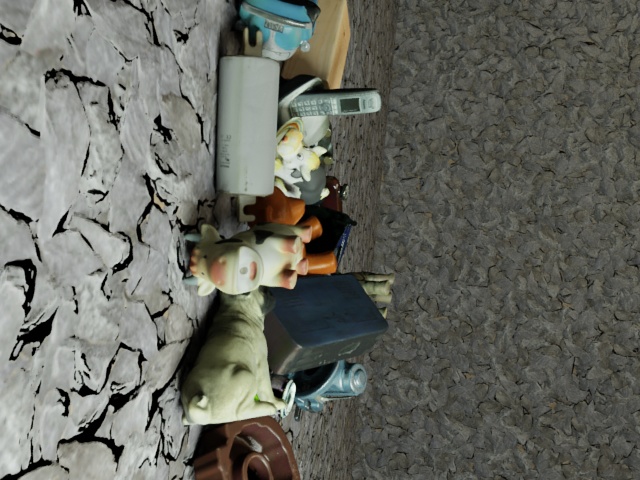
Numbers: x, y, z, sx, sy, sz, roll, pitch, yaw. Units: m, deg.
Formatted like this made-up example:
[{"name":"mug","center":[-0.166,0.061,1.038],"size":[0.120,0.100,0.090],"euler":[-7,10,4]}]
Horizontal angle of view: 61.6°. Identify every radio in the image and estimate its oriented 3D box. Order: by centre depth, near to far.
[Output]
[{"name":"radio","center":[-0.004,0.128,0.855],"size":[0.229,0.131,0.073],"euler":[-3,136,-45]}]

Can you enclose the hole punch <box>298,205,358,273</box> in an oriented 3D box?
[{"name":"hole punch","center":[-0.002,-0.003,1.086],"size":[0.092,0.142,0.116],"euler":[75,37,-55]}]

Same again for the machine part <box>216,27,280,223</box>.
[{"name":"machine part","center":[-0.093,-0.143,0.685],"size":[0.079,0.079,0.243],"euler":[-35,130,-75]}]

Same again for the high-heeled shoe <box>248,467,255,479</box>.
[{"name":"high-heeled shoe","center":[-0.127,0.363,0.764],"size":[0.249,0.086,0.145],"euler":[-27,115,-79]}]

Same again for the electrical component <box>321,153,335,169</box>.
[{"name":"electrical component","center":[0.004,-0.185,1.230],"size":[0.102,0.045,0.078],"euler":[44,51,-75]}]

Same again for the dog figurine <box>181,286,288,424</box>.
[{"name":"dog figurine","center":[-0.119,0.128,0.685],"size":[0.172,0.121,0.190],"euler":[56,26,-77]}]

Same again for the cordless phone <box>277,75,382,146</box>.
[{"name":"cordless phone","center":[0.015,-0.216,0.923],"size":[0.146,0.184,0.089],"euler":[75,19,-59]}]

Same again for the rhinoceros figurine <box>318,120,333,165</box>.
[{"name":"rhinoceros figurine","center":[-0.002,-0.244,1.103],"size":[0.112,0.073,0.190],"euler":[-70,162,-47]}]

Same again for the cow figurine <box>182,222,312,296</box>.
[{"name":"cow figurine","center":[-0.087,0.019,0.668],"size":[0.195,0.127,0.085],"euler":[-41,135,-76]}]

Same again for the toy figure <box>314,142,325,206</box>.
[{"name":"toy figure","center":[-0.025,-0.136,1.085],"size":[0.064,0.058,0.154],"euler":[-82,166,-46]}]

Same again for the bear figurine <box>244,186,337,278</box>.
[{"name":"bear figurine","center":[-0.050,-0.023,0.856],"size":[0.195,0.132,0.120],"euler":[87,-18,-51]}]

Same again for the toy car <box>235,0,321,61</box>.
[{"name":"toy car","center":[-0.062,-0.308,0.746],"size":[0.162,0.109,0.102],"euler":[-89,-162,-47]}]

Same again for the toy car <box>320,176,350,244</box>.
[{"name":"toy car","center":[0.028,-0.067,1.289],"size":[0.053,0.089,0.201],"euler":[-67,158,-45]}]

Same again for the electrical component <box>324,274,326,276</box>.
[{"name":"electrical component","center":[-0.010,0.016,1.226],"size":[0.134,0.058,0.115],"euler":[75,21,-61]}]

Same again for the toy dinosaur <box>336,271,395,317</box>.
[{"name":"toy dinosaur","center":[0.073,0.136,1.329],"size":[0.471,0.199,0.105],"euler":[-15,110,-75]}]

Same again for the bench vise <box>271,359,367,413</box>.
[{"name":"bench vise","center":[-0.045,0.210,0.929],"size":[0.240,0.224,0.129],"euler":[47,59,-31]}]

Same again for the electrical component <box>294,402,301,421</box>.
[{"name":"electrical component","center":[-0.055,0.328,1.163],"size":[0.074,0.048,0.119],"euler":[77,22,-57]}]

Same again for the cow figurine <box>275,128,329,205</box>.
[{"name":"cow figurine","center":[-0.027,-0.107,0.839],"size":[0.068,0.098,0.167],"euler":[-58,175,-15]}]

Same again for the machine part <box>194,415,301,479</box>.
[{"name":"machine part","center":[-0.097,0.327,0.740],"size":[0.179,0.056,0.179],"euler":[43,30,-34]}]
